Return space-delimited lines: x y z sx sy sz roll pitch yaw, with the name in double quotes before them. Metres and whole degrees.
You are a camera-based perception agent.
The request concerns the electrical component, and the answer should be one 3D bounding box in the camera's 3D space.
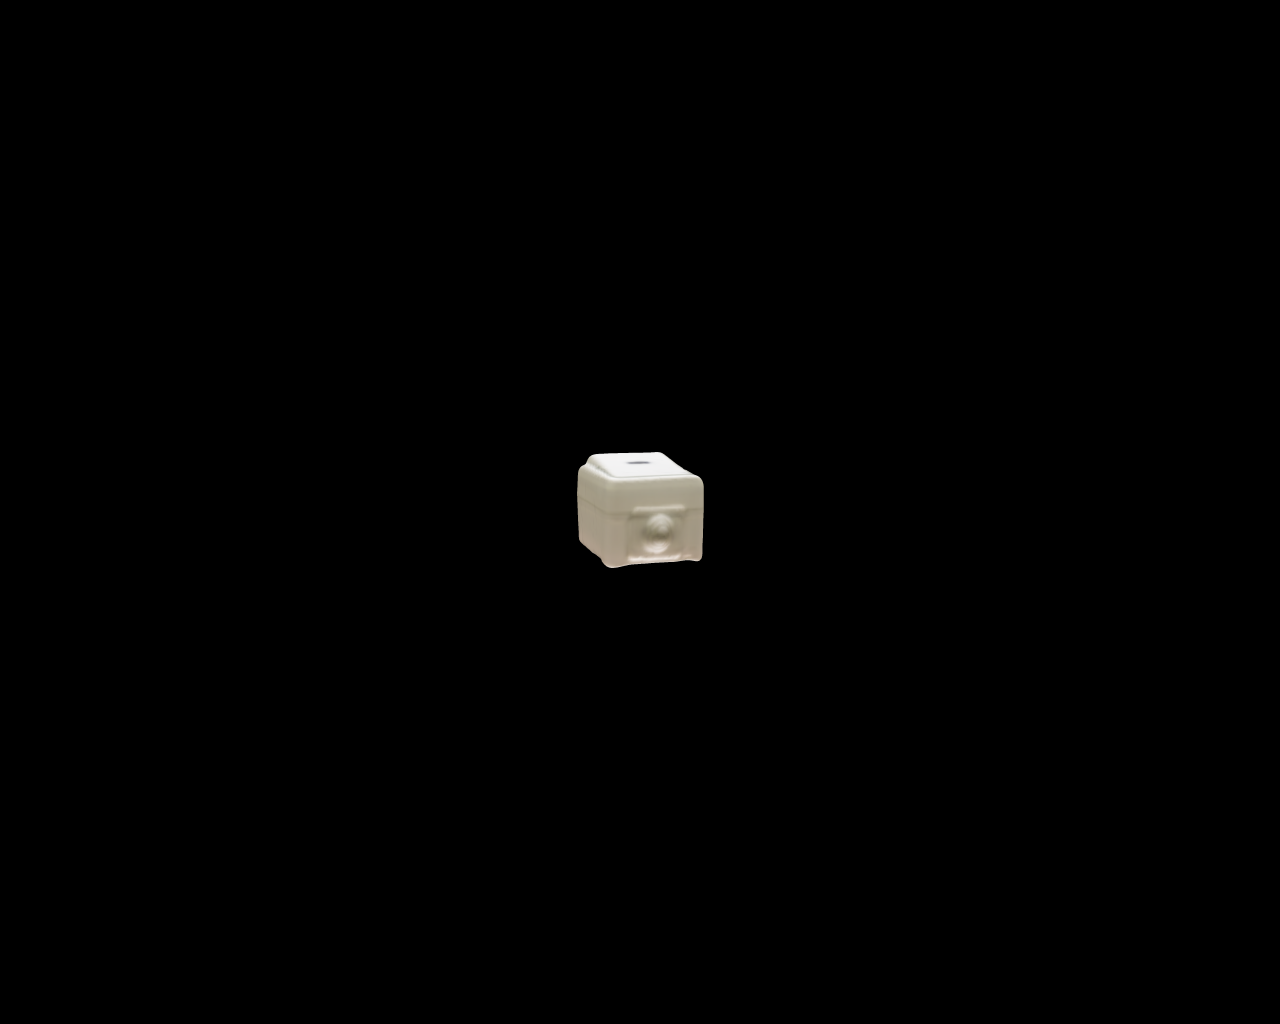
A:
"electrical component" 0.001 -0.003 0.650 0.062 0.061 0.096 -3 10 -15
